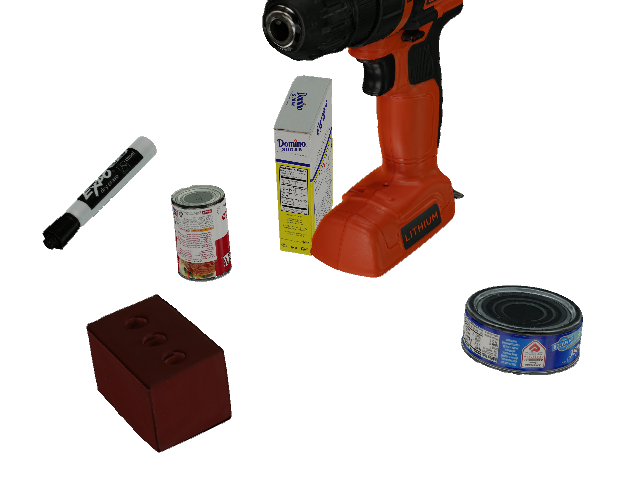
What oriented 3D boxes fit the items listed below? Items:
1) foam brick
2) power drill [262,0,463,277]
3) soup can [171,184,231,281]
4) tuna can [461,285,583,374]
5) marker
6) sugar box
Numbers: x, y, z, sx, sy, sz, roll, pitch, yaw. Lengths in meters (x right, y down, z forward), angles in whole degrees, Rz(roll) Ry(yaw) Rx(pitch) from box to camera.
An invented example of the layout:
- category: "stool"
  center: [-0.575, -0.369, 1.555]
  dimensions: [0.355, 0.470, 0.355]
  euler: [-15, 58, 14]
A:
- category: "foam brick"
  center: [-0.097, 0.079, 0.641]
  dimensions: [0.052, 0.051, 0.078]
  euler: [-23, 38, -32]
- category: "power drill"
  center: [0.032, -0.077, 0.599]
  dimensions: [0.057, 0.188, 0.184]
  euler: [22, 36, 30]
- category: "soup can"
  center: [-0.147, -0.010, 1.318]
  dimensions: [0.068, 0.102, 0.068]
  euler: [-2, 26, 1]
- category: "tuna can"
  center: [0.147, 0.063, 0.776]
  dimensions: [0.086, 0.034, 0.086]
  euler: [1, 21, -1]
- category: "marker"
  center: [-0.167, -0.036, 0.809]
  dimensions: [0.020, 0.020, 0.121]
  euler: [0, 41, 43]
- category: "sugar box"
  center: [-0.017, -0.077, 1.129]
  dimensions: [0.048, 0.176, 0.093]
  euler: [8, 46, 12]
